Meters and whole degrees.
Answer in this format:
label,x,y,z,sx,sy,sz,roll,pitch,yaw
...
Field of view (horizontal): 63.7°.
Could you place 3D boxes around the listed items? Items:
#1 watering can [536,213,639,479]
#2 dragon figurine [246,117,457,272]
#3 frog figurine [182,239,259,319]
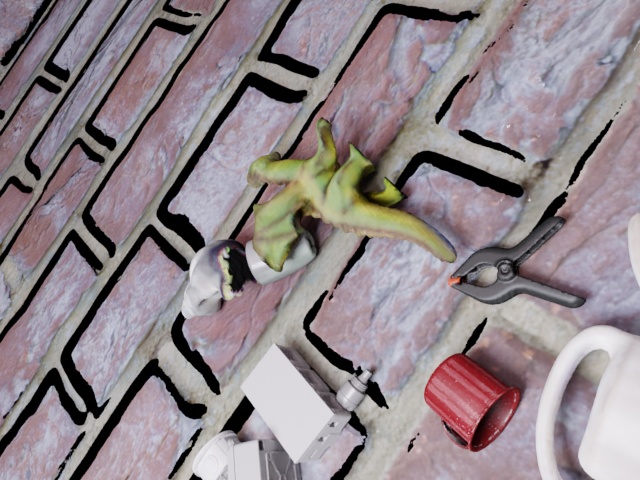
label,x,y,z,sx,sy,sz,roll,pitch,yaw
watering can,0.364,0.149,0.528,0.226,0.103,0.350,20,81,36
dragon figurine,0.003,-0.041,0.824,0.242,0.120,0.418,-41,51,6
frog figurine,-0.196,0.070,0.925,0.158,0.121,0.140,-21,27,34
